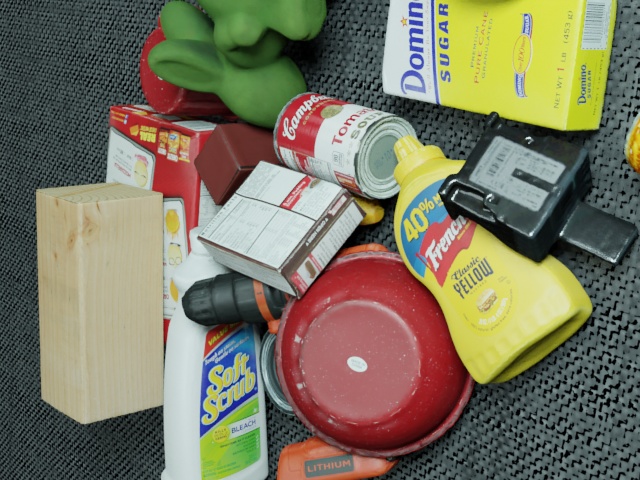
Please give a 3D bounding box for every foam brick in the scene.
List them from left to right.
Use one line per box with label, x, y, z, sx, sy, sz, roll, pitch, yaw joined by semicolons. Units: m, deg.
foam brick;-0.061;-0.068;0.940;0.053;0.078;0.051;-51;59;40

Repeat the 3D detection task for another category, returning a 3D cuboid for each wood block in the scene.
wood block;-0.208;0.056;1.009;0.090;0.090;0.206;15;108;49

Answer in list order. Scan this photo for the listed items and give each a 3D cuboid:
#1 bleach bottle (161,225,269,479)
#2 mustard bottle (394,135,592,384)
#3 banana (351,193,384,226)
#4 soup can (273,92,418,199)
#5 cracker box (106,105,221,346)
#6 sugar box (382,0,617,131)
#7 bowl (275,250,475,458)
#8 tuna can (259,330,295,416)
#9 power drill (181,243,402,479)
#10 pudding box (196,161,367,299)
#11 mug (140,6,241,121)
bleach bottle;-0.101;0.111;0.966;0.068;0.102;0.251;23;121;51
mustard bottle;0.106;0.001;0.768;0.096;0.058;0.192;-46;60;30
banana;-0.018;-0.013;0.932;0.198;0.037;0.069;-33;89;48
soup can;0.020;-0.076;0.851;0.102;0.068;0.068;23;112;46
cracker box;-0.144;-0.016;1.048;0.164;0.071;0.214;20;111;47
sugar box;0.119;-0.136;0.747;0.177;0.048;0.093;19;109;45
bowl;0.036;0.089;0.804;0.162;0.055;0.162;0;91;15
tuna can;-0.016;0.112;0.944;0.086;0.033;0.086;8;101;49
power drill;-0.015;0.105;0.875;0.185;0.057;0.187;-12;90;18
pudding box;-0.032;-0.011;0.852;0.114;0.039;0.090;20;66;47
mug;-0.115;-0.167;0.987;0.093;0.081;0.117;-29;73;47
